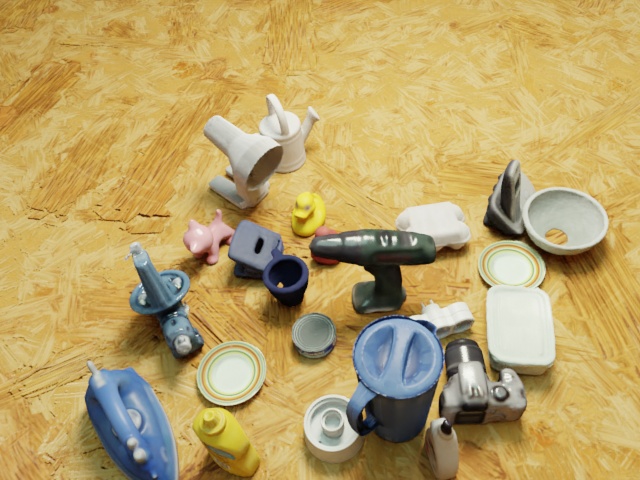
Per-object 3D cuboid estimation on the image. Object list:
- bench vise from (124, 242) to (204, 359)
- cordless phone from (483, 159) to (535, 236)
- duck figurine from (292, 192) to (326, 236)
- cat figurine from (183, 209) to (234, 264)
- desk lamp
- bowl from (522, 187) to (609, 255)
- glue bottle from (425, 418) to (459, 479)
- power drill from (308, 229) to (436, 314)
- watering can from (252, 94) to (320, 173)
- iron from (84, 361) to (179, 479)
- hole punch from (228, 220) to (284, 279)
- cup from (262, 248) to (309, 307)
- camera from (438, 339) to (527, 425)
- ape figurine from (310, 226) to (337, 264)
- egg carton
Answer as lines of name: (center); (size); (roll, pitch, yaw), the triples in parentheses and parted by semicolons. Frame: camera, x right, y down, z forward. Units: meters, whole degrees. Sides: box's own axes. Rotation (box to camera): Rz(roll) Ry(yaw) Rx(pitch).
bench vise: (-0.286, 0.108, 1.081); (0.206, 0.220, 0.122); (35, 64, 28)
cordless phone: (0.408, -0.113, 1.197); (0.094, 0.185, 0.148); (17, 56, 19)
duck figurine: (-0.028, -0.072, 1.276); (0.077, 0.086, 0.105); (15, 56, 18)
cat figurine: (-0.245, -0.010, 1.233); (0.067, 0.118, 0.128); (22, 58, 22)
desk lamp: (-0.177, -0.170, 1.288); (0.202, 0.214, 0.118); (31, 62, 26)
bowl: (0.501, -0.027, 1.189); (0.167, 0.075, 0.167); (-3, 52, 4)
glue bottle: (0.192, 0.316, 0.897); (0.037, 0.173, 0.078); (-15, 52, -5)
power drill: (0.102, 0.054, 1.086); (0.229, 0.209, 0.075); (-8, 52, 1)
watering can: (-0.087, -0.266, 1.365); (0.173, 0.194, 0.100); (-40, 58, -22)
iron: (-0.323, 0.319, 0.973); (0.119, 0.142, 0.257); (-33, 56, -18)
hole punch: (-0.133, 0.020, 1.214); (0.101, 0.091, 0.109); (7, 54, 12)
cup: (-0.069, 0.082, 1.157); (0.092, 0.095, 0.117); (-22, 53, -10)
camera: (0.274, 0.239, 0.993); (0.143, 0.101, 0.137); (-4, 52, 4)
ape figurine: (0.011, 0.004, 1.209); (0.078, 0.092, 0.076); (-33, 56, -18)
egg carton: (0.239, -0.024, 1.220); (0.150, 0.069, 0.107); (-9, 52, -1)
